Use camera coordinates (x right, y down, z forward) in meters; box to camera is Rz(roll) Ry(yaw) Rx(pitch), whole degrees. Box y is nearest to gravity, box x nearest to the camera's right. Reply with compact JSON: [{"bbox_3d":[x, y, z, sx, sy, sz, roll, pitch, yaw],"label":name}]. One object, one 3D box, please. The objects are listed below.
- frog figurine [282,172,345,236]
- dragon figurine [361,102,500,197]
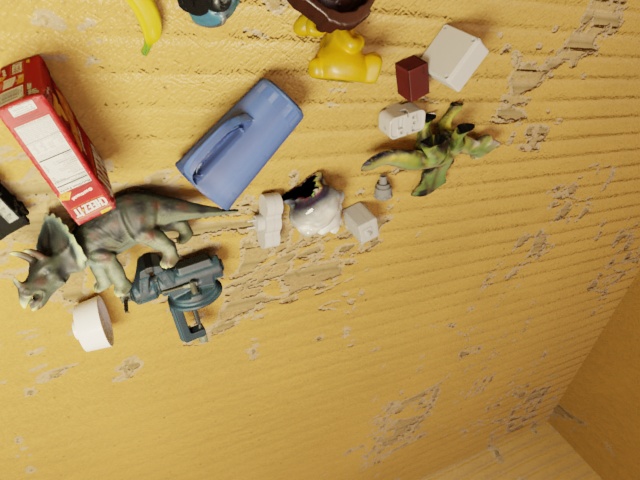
[{"bbox_3d":[0.004,-0.059,1.178,0.139,0.123,0.156,-48,126,-19],"label":"frog figurine"},{"bbox_3d":[0.276,-0.189,1.275,0.412,0.124,0.237,-26,142,-13],"label":"dragon figurine"}]
